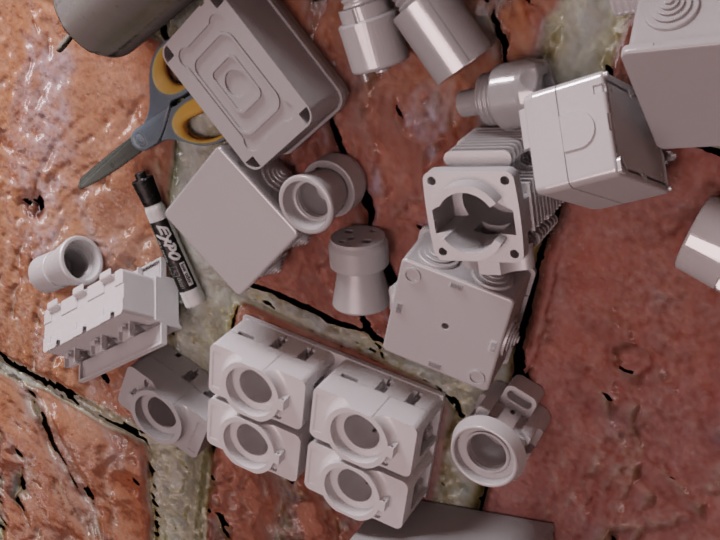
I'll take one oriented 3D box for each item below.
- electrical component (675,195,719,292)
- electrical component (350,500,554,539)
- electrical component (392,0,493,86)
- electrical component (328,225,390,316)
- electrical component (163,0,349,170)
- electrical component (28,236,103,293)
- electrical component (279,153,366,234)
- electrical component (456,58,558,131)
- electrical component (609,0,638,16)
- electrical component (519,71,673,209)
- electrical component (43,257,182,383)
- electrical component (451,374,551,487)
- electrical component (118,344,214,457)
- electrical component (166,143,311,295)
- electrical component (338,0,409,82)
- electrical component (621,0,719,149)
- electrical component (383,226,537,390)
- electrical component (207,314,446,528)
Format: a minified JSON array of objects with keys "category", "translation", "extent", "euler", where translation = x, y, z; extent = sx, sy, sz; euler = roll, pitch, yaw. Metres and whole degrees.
[{"category":"electrical component","translation":[0.224,-0.013,0.652],"extent":[0.047,0.055,0.055],"euler":[29,126,20]},{"category":"electrical component","translation":[0.071,0.240,0.853],"extent":[0.150,0.089,0.061],"euler":[3,116,30]},{"category":"electrical component","translation":[0.044,-0.164,0.687],"extent":[0.043,0.043,0.081],"euler":[-32,96,38]},{"category":"electrical component","translation":[0.000,0.000,0.799],"extent":[0.045,0.045,0.055],"euler":[10,119,27]},{"category":"electrical component","translation":[-0.072,-0.139,0.761],"extent":[0.078,0.057,0.113],"euler":[-36,93,38]},{"category":"electrical component","translation":[-0.266,-0.002,0.960],"extent":[0.065,0.044,0.044],"euler":[-16,105,41]},{"category":"electrical component","translation":[-0.026,-0.057,0.778],"extent":[0.045,0.055,0.045],"euler":[14,121,25]},{"category":"electrical component","translation":[0.092,-0.110,0.687],"extent":[0.062,0.043,0.043],"euler":[-4,112,34]},{"category":"electrical component","translation":[0.172,-0.170,0.607],"extent":[0.081,0.043,0.043],"euler":[-3,113,32]},{"category":"electrical component","translation":[0.143,-0.073,0.648],"extent":[0.061,0.096,0.061],"euler":[-13,78,35]},{"category":"electrical component","translation":[-0.218,0.042,0.931],"extent":[0.121,0.063,0.078],"euler":[-24,60,37]},{"category":"electrical component","translation":[0.102,0.123,0.794],"extent":[0.058,0.057,0.078],"euler":[31,126,13]},{"category":"electrical component","translation":[-0.163,0.116,0.950],"extent":[0.089,0.056,0.050],"euler":[34,127,12]},{"category":"electrical component","translation":[-0.087,-0.044,0.825],"extent":[0.099,0.048,0.100],"euler":[47,129,1]},{"category":"electrical component","translation":[0.005,-0.165,0.712],"extent":[0.040,0.040,0.078],"euler":[-7,110,33]},{"category":"electrical component","translation":[0.201,-0.114,0.593],"extent":[0.100,0.048,0.099],"euler":[0,150,31]},{"category":"electrical component","translation":[0.069,0.029,0.768],"extent":[0.100,0.048,0.099],"euler":[21,126,15]},{"category":"electrical component","translation":[-0.034,0.124,0.874],"extent":[0.186,0.060,0.105],"euler":[20,123,21]}]
